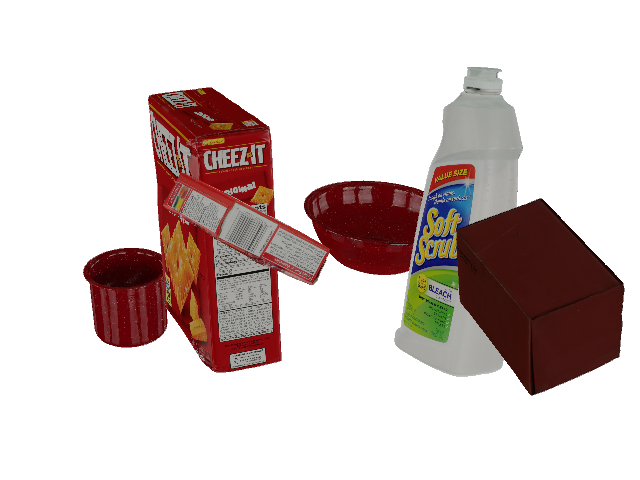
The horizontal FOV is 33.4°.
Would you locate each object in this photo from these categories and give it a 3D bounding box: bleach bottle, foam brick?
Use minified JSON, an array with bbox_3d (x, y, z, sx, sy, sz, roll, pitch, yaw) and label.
[{"bbox_3d":[0.120,-0.019,0.896,0.067,0.251,0.103,-4,16,-30],"label":"bleach bottle"},{"bbox_3d":[0.107,0.026,0.529,0.051,0.053,0.078,-19,41,-11],"label":"foam brick"}]

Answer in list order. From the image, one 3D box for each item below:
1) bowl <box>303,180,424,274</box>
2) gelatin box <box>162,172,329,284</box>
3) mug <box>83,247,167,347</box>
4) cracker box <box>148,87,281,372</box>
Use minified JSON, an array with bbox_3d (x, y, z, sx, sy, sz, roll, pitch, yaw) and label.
[{"bbox_3d":[0.060,-0.008,1.123,0.162,0.055,0.162,5,26,-2],"label":"bowl"},{"bbox_3d":[-0.048,-0.007,0.699,0.089,0.030,0.073,28,0,-40],"label":"gelatin box"},{"bbox_3d":[-0.222,0.061,1.194,0.117,0.081,0.093,24,36,37],"label":"mug"},{"bbox_3d":[-0.097,-0.013,0.947,0.072,0.214,0.164,-10,23,-20],"label":"cracker box"}]
